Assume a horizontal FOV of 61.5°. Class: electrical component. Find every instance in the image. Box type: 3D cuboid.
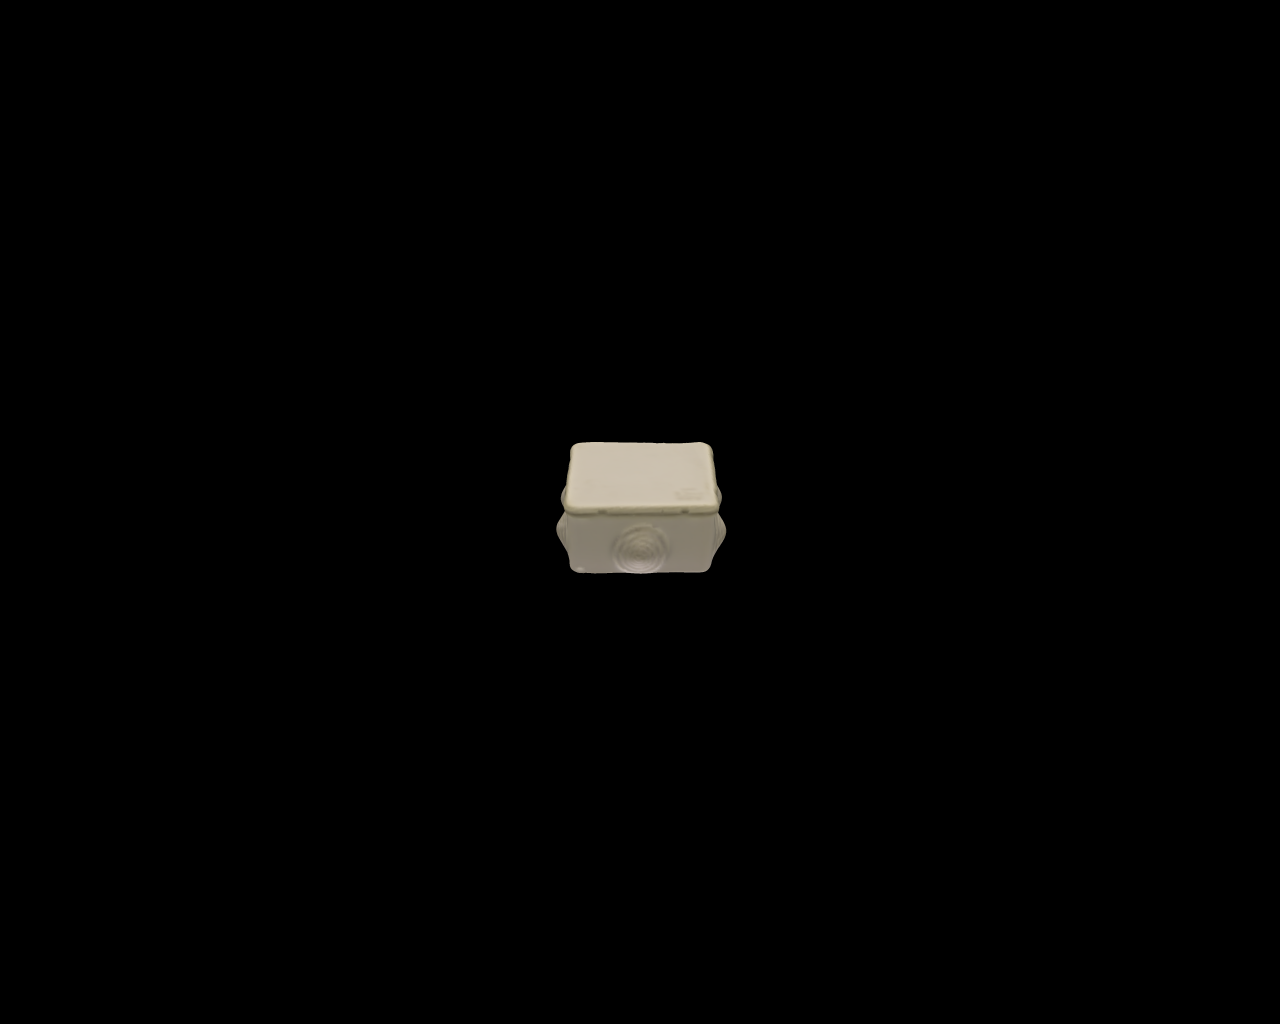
[{"bbox_3d":[0.001,-0.003,0.650,0.100,0.048,0.100,0,29,0],"label":"electrical component"}]
